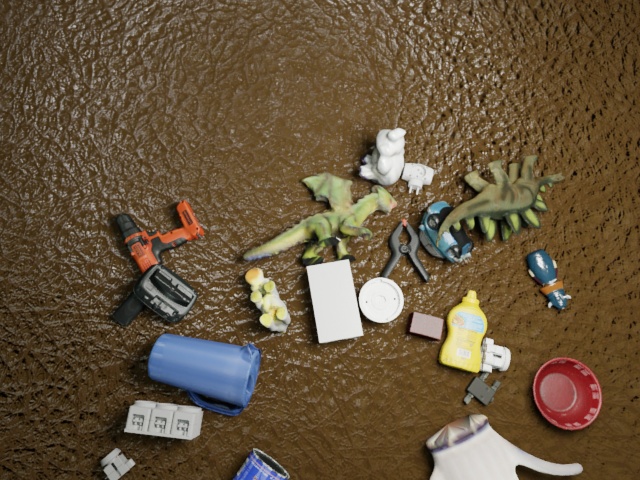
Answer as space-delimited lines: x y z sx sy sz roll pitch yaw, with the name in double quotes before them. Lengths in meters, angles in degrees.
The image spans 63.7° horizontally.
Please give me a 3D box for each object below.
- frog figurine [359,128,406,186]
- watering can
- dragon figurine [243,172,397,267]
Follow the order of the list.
"frog figurine" 0.182 -0.221 1.332 0.123 0.156 0.140 47 39 1
"watering can" 0.387 0.499 1.153 0.348 0.102 0.227 -23 75 -6
"dragon figurine" 0.004 -0.067 1.338 0.410 0.119 0.248 -3 57 -4
